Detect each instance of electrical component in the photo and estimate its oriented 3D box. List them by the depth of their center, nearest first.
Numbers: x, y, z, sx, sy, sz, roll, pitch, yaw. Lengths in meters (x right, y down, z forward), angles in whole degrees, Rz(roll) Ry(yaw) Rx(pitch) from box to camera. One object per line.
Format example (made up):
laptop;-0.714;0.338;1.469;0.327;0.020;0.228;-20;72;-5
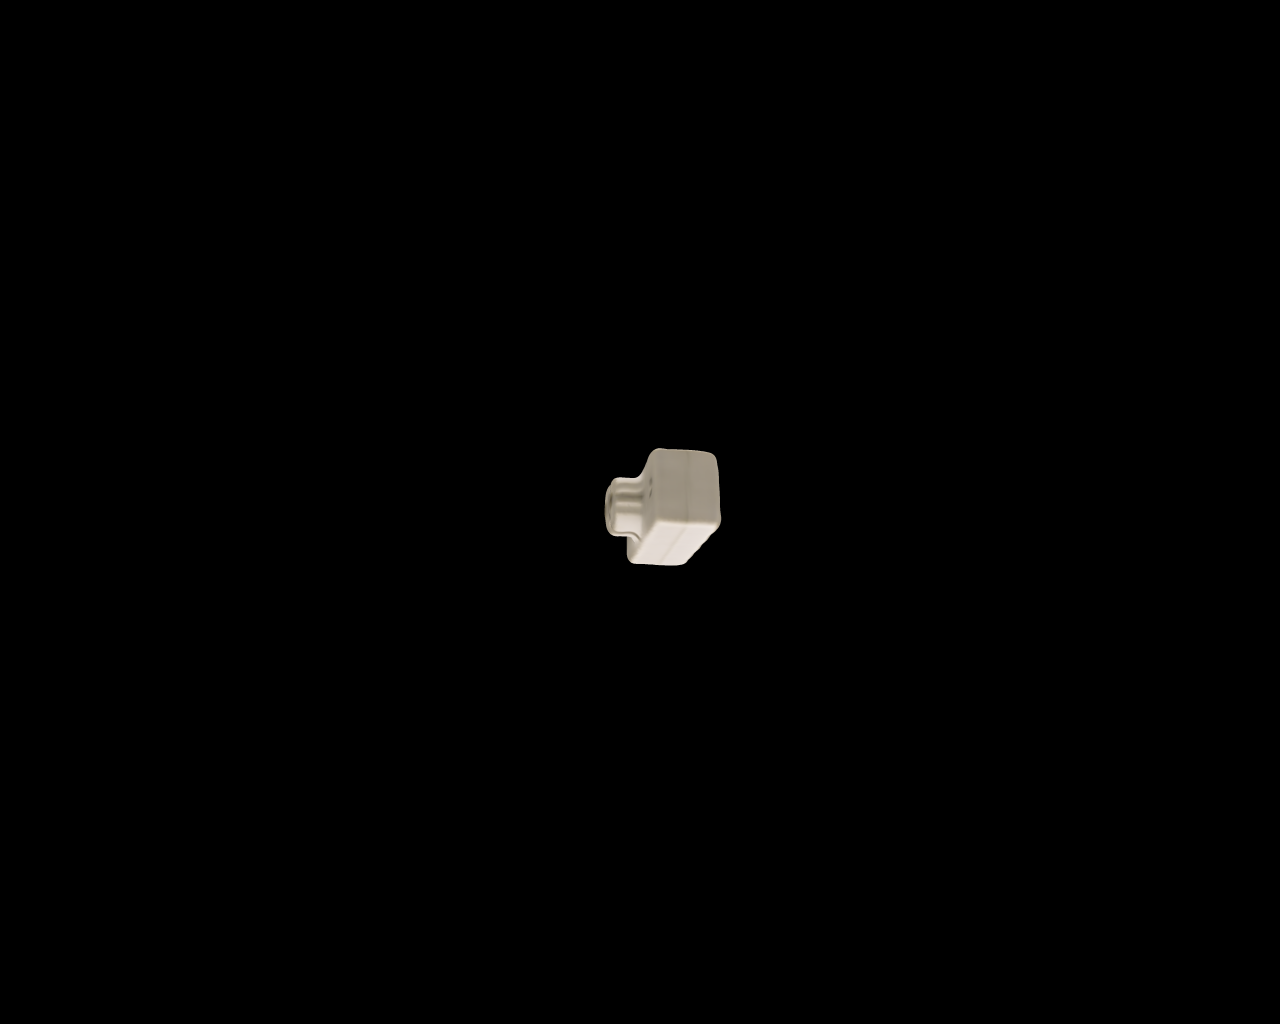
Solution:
electrical component;0.001;-0.003;0.650;0.076;0.047;0.083;4;-20;-11
